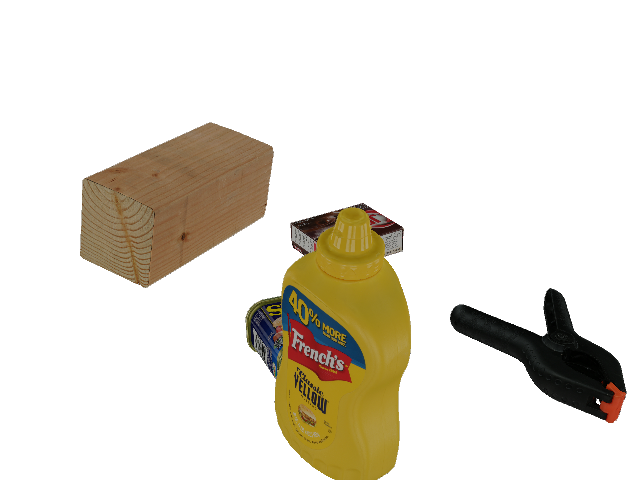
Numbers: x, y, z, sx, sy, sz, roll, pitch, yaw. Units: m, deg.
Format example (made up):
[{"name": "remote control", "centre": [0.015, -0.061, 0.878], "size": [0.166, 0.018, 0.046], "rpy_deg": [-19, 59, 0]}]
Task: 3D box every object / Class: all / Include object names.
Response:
[{"name": "wood block", "centre": [-0.145, -0.043, 1.108], "size": [0.090, 0.091, 0.205], "rpy_deg": [23, 31, 23]}, {"name": "mustard bottle", "centre": [0.014, 0.062, 0.675], "size": [0.058, 0.192, 0.096], "rpy_deg": [-23, 44, -32]}, {"name": "pudding box", "centre": [0.033, -0.004, 1.317], "size": [0.113, 0.039, 0.090], "rpy_deg": [-18, 29, -26]}, {"name": "clamp", "centre": [0.208, 0.093, 0.927], "size": [0.120, 0.039, 0.172], "rpy_deg": [-19, 40, -30]}, {"name": "can of meat", "centre": [-0.007, 0.090, 0.979], "size": [0.102, 0.057, 0.084], "rpy_deg": [-11, 27, -19]}]
